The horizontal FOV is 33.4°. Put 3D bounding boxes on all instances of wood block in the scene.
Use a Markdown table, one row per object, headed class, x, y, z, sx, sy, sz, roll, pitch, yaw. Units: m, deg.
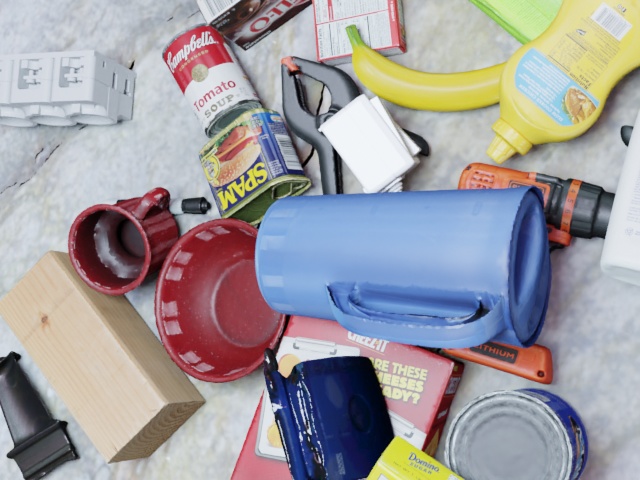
| class | x | y | z | sx | sy | sz | roll | pitch | yaw |
| --- | --- | --- | --- | --- | --- | --- | --- | --- | --- |
| wood block | -0.225 | 0.118 | 1.093 | 0.091 | 0.090 | 0.206 | -44 | 71 | 10 |

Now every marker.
| class | x | y | z | sx | sy | sz | roll | pitch | yaw |
| --- | --- | --- | --- | --- | --- | --- | --- | --- | --- |
| marker | -0.173 | -0.035 | 1.131 | 0.121 | 0.020 | 0.020 | -1 | 83 | 20 |

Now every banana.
| class | x | y | z | sx | sy | sz | roll | pitch | yaw |
| --- | --- | --- | --- | --- | --- | --- | --- | --- | --- |
| banana | 0.113 | -0.156 | 1.024 | 0.198 | 0.037 | 0.070 | 12 | 116 | 11 |

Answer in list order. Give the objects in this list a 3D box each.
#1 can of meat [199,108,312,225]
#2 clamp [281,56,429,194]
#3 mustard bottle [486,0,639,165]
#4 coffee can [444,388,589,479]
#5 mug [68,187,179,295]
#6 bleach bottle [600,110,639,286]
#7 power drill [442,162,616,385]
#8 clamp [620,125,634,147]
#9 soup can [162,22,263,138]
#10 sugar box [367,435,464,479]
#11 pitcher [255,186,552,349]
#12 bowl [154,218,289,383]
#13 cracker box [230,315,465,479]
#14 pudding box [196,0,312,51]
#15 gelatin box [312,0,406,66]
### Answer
| class | x | y | z | sx | sy | sz | roll | pitch | yaw |
| --- | --- | --- | --- | --- | --- | --- | --- | --- | --- |
| can of meat | -0.068 | -0.072 | 1.068 | 0.102 | 0.057 | 0.084 | -33 | 69 | 34 |
| clamp | 0.026 | -0.117 | 1.055 | 0.120 | 0.039 | 0.171 | -28 | 86 | 7 |
| mustard bottle | 0.219 | -0.146 | 0.962 | 0.096 | 0.058 | 0.192 | 41 | 99 | 4 |
| coffee can | 0.172 | 0.179 | 0.914 | 0.103 | 0.140 | 0.103 | -3 | 82 | 19 |
| mug | -0.190 | -0.008 | 1.087 | 0.093 | 0.081 | 0.117 | 38 | 112 | 8 |
| bleach bottle | 0.316 | -0.081 | 0.903 | 0.103 | 0.068 | 0.251 | 15 | 79 | 17 |
| power drill | 0.197 | 0.032 | 0.967 | 0.185 | 0.057 | 0.187 | 15 | 83 | 21 |
| clamp | 0.389 | -0.071 | 0.924 | 0.165 | 0.036 | 0.210 | -41 | 68 | 11 |
| soup can | -0.111 | -0.163 | 1.100 | 0.068 | 0.068 | 0.102 | -33 | 74 | 13 |
| sugar box | 0.062 | 0.251 | 0.882 | 0.093 | 0.048 | 0.176 | 34 | 130 | 11 |
| pitcher | 0.066 | 0.023 | 0.911 | 0.243 | 0.149 | 0.145 | 2 | 78 | 26 |
| bowl | -0.086 | 0.061 | 1.059 | 0.162 | 0.055 | 0.162 | -5 | 81 | 31 |
| cracker box | 0.022 | 0.186 | 1.005 | 0.164 | 0.072 | 0.214 | 20 | 89 | 19 |
| pudding box | -0.057 | -0.248 | 1.081 | 0.114 | 0.090 | 0.039 | -31 | 71 | 15 |
| gelatin box | 0.038 | -0.218 | 1.074 | 0.089 | 0.030 | 0.073 | -8 | 82 | 19 |
